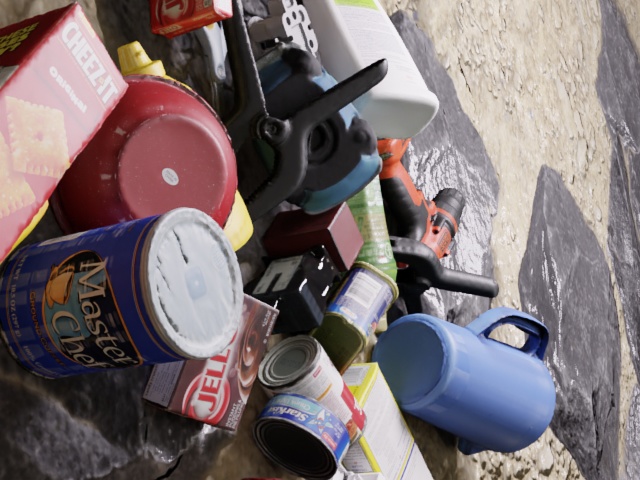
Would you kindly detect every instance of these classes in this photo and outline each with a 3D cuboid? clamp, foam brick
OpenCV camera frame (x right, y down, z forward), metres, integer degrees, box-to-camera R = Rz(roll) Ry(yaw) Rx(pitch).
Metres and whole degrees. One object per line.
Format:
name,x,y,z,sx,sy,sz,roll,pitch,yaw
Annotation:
clamp,0.108,0.052,1.225,0.171,0.120,0.039,30,32,-26
clamp,-0.035,-0.103,0.969,0.036,0.164,0.210,-148,-107,-77
foam brick,-0.007,0.001,1.044,0.051,0.078,0.053,65,34,-26

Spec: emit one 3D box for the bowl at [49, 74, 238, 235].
bowl,-0.124,-0.049,0.819,0.161,0.055,0.162,-1,93,-32

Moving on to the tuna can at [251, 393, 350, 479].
tuna can,-0.017,0.177,0.959,0.086,0.086,0.033,60,45,-30

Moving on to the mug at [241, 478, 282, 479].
mug,-0.029,0.257,0.930,0.117,0.093,0.081,102,-5,-71

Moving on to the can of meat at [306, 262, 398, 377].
can of meat,0.023,0.084,1.049,0.057,0.102,0.083,34,42,2

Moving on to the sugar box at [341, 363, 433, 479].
sugar box,0.061,0.225,1.121,0.093,0.048,0.176,-58,133,-49

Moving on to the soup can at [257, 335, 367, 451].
soup can,-0.007,0.148,1.006,0.102,0.069,0.068,59,36,-30

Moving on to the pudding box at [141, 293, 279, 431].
pudding box,-0.089,0.095,0.884,0.089,0.039,0.113,32,73,-52

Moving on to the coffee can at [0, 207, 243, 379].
coffee can,-0.140,0.040,0.746,0.102,0.141,0.103,26,59,-54

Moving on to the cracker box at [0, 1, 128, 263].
cracker box,-0.226,-0.034,0.604,0.072,0.164,0.213,61,36,-32

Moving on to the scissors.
scissors,-0.090,-0.167,1.019,0.096,0.016,0.202,-22,100,-59

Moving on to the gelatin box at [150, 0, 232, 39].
gelatin box,-0.116,-0.230,0.939,0.030,0.073,0.089,11,72,-56

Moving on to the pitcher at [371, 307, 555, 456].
pitcher,0.170,0.155,1.236,0.242,0.145,0.149,27,54,-50

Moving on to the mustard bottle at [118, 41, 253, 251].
mustard bottle,-0.124,-0.072,0.889,0.096,0.058,0.191,-37,112,-46

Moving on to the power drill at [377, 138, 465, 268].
power drill,0.114,-0.064,1.287,0.187,0.057,0.184,64,34,-24

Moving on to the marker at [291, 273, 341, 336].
marker,0.004,0.044,1.065,0.121,0.020,0.020,-58,133,-20

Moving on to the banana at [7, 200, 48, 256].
banana,-0.228,0.043,0.691,0.069,0.037,0.197,26,54,-33

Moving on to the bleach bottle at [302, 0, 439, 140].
bleach bottle,0.039,-0.226,1.147,0.102,0.068,0.251,4,53,-33
